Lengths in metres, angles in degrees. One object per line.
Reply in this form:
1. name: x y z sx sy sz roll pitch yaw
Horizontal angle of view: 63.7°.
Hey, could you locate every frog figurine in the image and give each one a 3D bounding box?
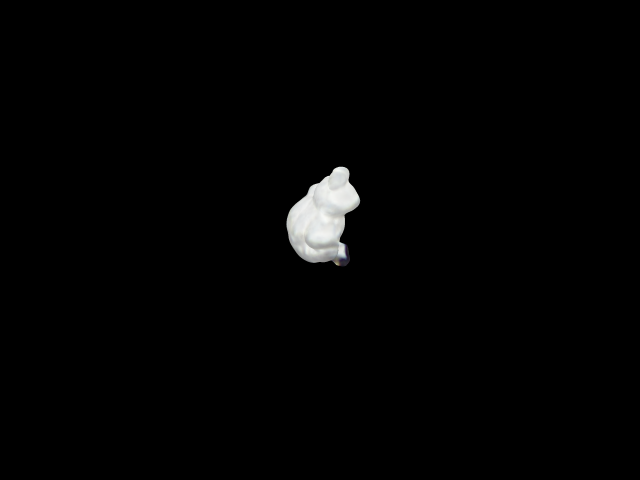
1. frog figurine: 0.003 -0.043 0.850 0.123 0.141 0.156 5 -36 4
